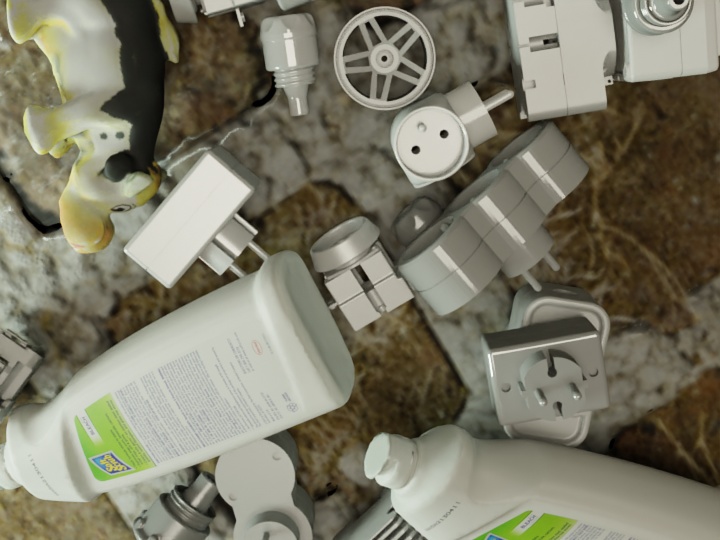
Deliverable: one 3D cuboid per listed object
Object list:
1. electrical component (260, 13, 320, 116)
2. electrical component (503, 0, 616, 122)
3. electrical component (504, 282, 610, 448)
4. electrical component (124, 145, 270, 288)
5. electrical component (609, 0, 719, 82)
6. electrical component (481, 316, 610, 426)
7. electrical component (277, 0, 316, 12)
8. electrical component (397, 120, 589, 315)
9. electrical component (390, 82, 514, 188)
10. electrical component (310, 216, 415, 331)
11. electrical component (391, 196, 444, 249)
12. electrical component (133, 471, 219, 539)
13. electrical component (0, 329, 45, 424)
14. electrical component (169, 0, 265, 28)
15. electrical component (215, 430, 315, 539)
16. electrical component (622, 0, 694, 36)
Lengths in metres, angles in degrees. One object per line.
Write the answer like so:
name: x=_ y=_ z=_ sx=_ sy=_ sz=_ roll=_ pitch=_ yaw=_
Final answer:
electrical component: x=-0.041 y=-0.126 z=0.665 sx=0.035 sy=0.035 sz=0.061 roll=-7 pitch=104 yaw=2
electrical component: x=0.121 y=-0.140 z=0.652 sx=0.056 sy=0.050 sz=0.089 roll=-9 pitch=101 yaw=3
electrical component: x=0.121 y=0.058 z=0.687 sx=0.054 sy=0.059 sz=0.095 roll=9 pitch=101 yaw=-1
electrical component: x=-0.090 y=-0.022 z=0.679 sx=0.076 sy=0.047 sz=0.083 roll=41 pitch=99 yaw=-7
electrical component: x=0.180 y=-0.163 z=0.642 sx=0.061 sy=0.061 sz=0.096 roll=-7 pitch=101 yaw=2
electrical component: x=0.109 y=0.063 z=0.617 sx=0.066 sy=0.076 sz=0.047 roll=-10 pitch=101 yaw=2
electrical component: x=-0.036 y=-0.210 z=0.638 sx=0.059 sy=0.053 sz=0.095 roll=-21 pitch=100 yaw=4
electrical component: x=0.093 y=-0.021 z=0.655 sx=0.138 sy=0.052 sz=0.073 roll=-46 pitch=101 yaw=-21
electrical component: x=0.057 y=-0.087 z=0.650 sx=0.079 sy=0.077 sz=0.044 roll=-29 pitch=100 yaw=5
electrical component: x=0.000 y=0.000 z=0.684 sx=0.066 sy=0.048 sz=0.055 roll=-31 pitch=107 yaw=6
electrical component: x=0.051 y=-0.016 z=0.686 sx=0.035 sy=0.035 sz=0.061 roll=-44 pitch=100 yaw=8
electrical component: x=-0.117 y=0.163 z=0.718 sx=0.048 sy=0.048 sz=0.062 roll=38 pitch=93 yaw=-7
electrical component: x=-0.236 y=0.069 z=0.687 sx=0.042 sy=0.081 sz=0.063 roll=37 pitch=77 yaw=-6
electrical component: x=-0.090 y=-0.177 z=0.650 sx=0.055 sy=0.048 sz=0.066 roll=-17 pitch=101 yaw=-4
electrical component: x=-0.057 y=0.174 z=0.704 sx=0.052 sy=0.073 sz=0.138 roll=-14 pitch=101 yaw=3
electrical component: x=0.164 y=-0.145 z=0.581 sx=0.035 sy=0.061 sz=0.035 roll=0 pitch=101 yaw=0
